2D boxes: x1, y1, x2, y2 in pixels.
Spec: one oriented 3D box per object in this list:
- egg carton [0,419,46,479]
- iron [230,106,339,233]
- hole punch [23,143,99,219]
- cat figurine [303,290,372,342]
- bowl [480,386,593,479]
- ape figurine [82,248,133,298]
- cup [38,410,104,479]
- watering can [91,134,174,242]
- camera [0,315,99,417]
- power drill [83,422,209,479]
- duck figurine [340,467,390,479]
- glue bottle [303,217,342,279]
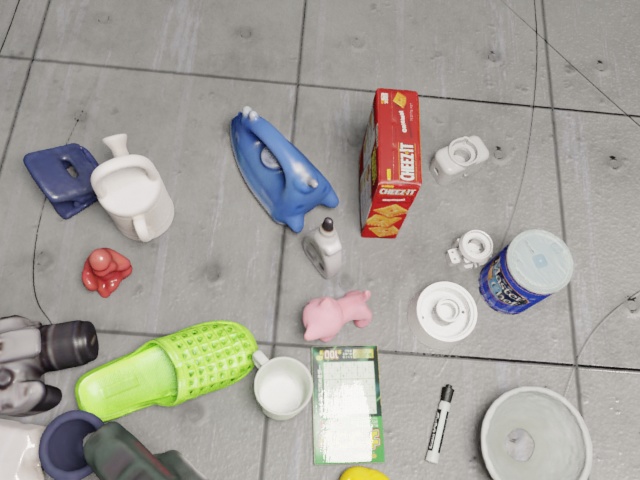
[{"bbox_3d":[-0.455,0.308,0.805,0.150,0.069,0.107,9,69,-1],"label":"egg carton"},{"bbox_3d":[-0.079,-0.145,0.964,0.119,0.141,0.258,-36,76,-16],"label":"iron"},{"bbox_3d":[-0.418,-0.109,0.951,0.101,0.091,0.108,-35,76,-15],"label":"hole punch"},{"bbox_3d":[0.024,0.112,0.888,0.128,0.118,0.067,-24,73,-12],"label":"cat figurine"},{"bbox_3d":[0.312,0.308,0.861,0.167,0.075,0.167,1,70,-4],"label":"bowl"},{"bbox_3d":[-0.339,0.042,0.901,0.078,0.092,0.076,-10,71,-8],"label":"ape figurine"},{"bbox_3d":[-0.333,0.303,0.803,0.091,0.095,0.118,0,70,-4],"label":"cup"},{"bbox_3d":[-0.300,-0.084,0.896,0.101,0.194,0.172,-40,77,-16],"label":"watering can"},{"bbox_3d":[-0.404,0.175,0.842,0.137,0.101,0.143,-10,71,-8],"label":"camera"},{"bbox_3d":[-0.198,0.330,0.742,0.229,0.208,0.076,38,72,10],"label":"power drill"},{"bbox_3d":[0.075,0.369,0.814,0.104,0.086,0.077,36,71,9],"label":"duck figurine"},{"bbox_3d":[0.008,0.003,0.898,0.037,0.173,0.078,-31,75,-14],"label":"glue bottle"}]
